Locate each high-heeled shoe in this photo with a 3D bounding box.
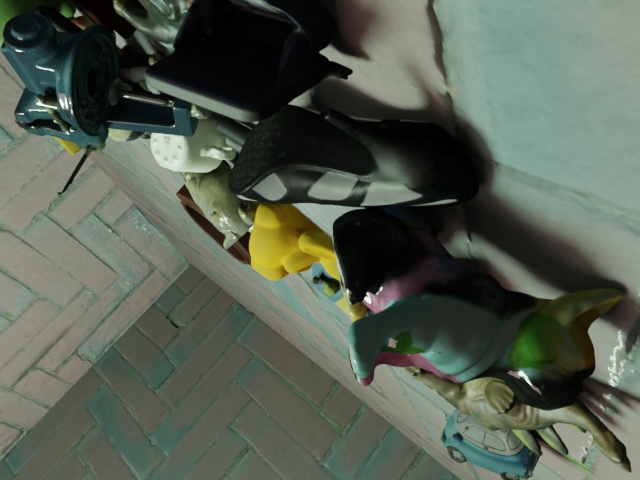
[{"bbox_3d":[0.017,-0.059,0.486,0.145,0.086,0.249,23,166,-27],"label":"high-heeled shoe"}]

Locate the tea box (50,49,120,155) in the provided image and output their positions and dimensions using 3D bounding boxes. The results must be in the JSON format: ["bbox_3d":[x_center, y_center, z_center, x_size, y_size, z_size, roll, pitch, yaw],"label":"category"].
[{"bbox_3d":[-0.377,-0.232,0.873,0.068,0.169,0.098,40,167,12],"label":"tea box"}]

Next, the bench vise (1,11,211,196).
[{"bbox_3d":[-0.245,-0.156,0.630,0.241,0.129,0.223,10,146,1],"label":"bench vise"}]

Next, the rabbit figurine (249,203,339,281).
[{"bbox_3d":[-0.002,-0.002,0.739,0.173,0.122,0.162,27,154,4],"label":"rabbit figurine"}]

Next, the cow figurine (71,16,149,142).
[{"bbox_3d":[-0.311,-0.230,0.783,0.086,0.127,0.194,30,147,30],"label":"cow figurine"}]

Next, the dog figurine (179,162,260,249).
[{"bbox_3d":[-0.165,-0.093,0.831,0.190,0.121,0.172,48,160,-9],"label":"dog figurine"}]

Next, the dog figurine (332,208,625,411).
[{"bbox_3d":[0.127,0.050,0.457,0.108,0.219,0.191,82,180,-64],"label":"dog figurine"}]

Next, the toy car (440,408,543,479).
[{"bbox_3d":[0.285,0.324,0.902,0.162,0.109,0.102,18,136,38],"label":"toy car"}]

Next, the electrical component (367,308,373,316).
[{"bbox_3d":[0.130,0.080,0.588,0.134,0.058,0.115,9,180,-24],"label":"electrical component"}]

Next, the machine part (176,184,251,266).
[{"bbox_3d":[-0.186,-0.041,1.096,0.202,0.087,0.200,21,154,51],"label":"machine part"}]

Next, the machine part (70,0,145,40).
[{"bbox_3d":[-0.251,-0.303,0.571,0.179,0.056,0.179,37,165,12],"label":"machine part"}]

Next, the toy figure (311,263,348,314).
[{"bbox_3d":[0.053,0.075,0.822,0.180,0.082,0.089,46,166,-3],"label":"toy figure"}]

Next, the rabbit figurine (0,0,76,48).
[{"bbox_3d":[-0.394,-0.322,0.739,0.170,0.121,0.159,-118,32,-48],"label":"rabbit figurine"}]

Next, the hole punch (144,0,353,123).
[{"bbox_3d":[-0.056,-0.156,0.385,0.142,0.116,0.092,20,130,21],"label":"hole punch"}]

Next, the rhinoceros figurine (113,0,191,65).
[{"bbox_3d":[-0.128,-0.207,0.496,0.112,0.073,0.190,39,165,17],"label":"rhinoceros figurine"}]

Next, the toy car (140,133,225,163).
[{"bbox_3d":[-0.246,-0.167,0.949,0.202,0.053,0.089,45,149,-9],"label":"toy car"}]

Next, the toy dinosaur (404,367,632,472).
[{"bbox_3d":[0.204,0.184,0.709,0.198,0.105,0.472,44,170,-21],"label":"toy dinosaur"}]

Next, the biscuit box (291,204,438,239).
[{"bbox_3d":[0.024,-0.042,0.562,0.203,0.059,0.062,41,128,4],"label":"biscuit box"}]
